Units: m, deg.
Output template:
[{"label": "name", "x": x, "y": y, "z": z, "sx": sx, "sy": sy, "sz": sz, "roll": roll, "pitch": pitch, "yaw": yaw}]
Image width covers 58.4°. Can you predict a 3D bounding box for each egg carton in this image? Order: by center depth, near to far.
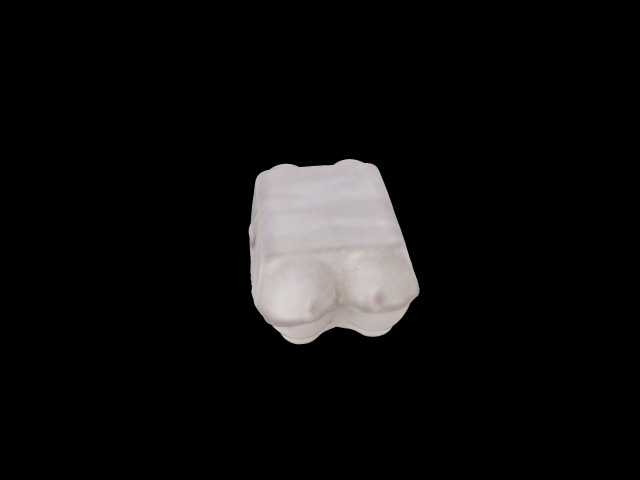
[{"label": "egg carton", "x": 0.004, "y": 0.001, "z": 0.400, "sx": 0.107, "sy": 0.069, "sz": 0.150, "roll": -5, "pitch": 40, "yaw": -6}]
